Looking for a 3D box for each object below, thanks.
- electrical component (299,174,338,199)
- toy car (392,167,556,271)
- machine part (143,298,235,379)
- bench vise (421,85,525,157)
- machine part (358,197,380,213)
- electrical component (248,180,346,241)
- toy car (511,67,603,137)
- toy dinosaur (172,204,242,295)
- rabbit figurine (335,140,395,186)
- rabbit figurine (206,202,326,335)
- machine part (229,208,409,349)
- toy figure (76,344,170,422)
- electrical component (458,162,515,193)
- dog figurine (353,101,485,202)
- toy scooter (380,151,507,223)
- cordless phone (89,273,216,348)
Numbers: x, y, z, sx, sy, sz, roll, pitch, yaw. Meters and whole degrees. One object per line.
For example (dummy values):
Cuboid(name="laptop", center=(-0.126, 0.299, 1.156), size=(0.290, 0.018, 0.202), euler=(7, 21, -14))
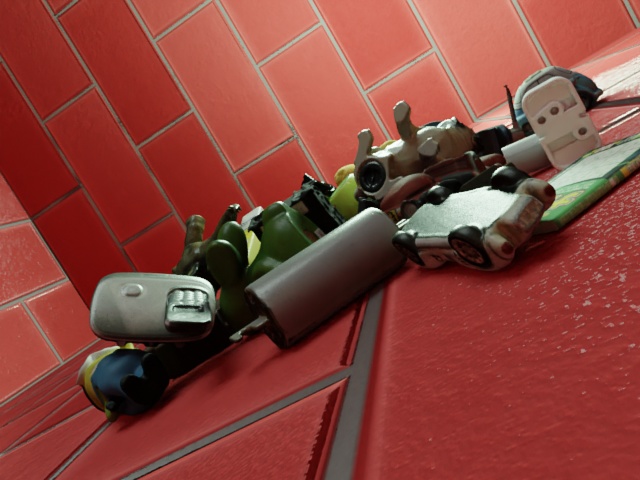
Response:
Cuboid(name="electrical component", center=(0.008, -0.061, 0.949), size=(0.074, 0.119, 0.048), euler=(-59, 39, 9))
Cuboid(name="toy car", center=(0.125, -0.012, 0.465), size=(0.073, 0.056, 0.202), euler=(-51, 10, -10))
Cuboid(name="machine part", center=(-0.181, 0.139, 0.797), size=(0.179, 0.056, 0.179), euler=(-29, 6, 3))
Cuboid(name="bench vise", center=(0.259, -0.178, 1.012), size=(0.224, 0.128, 0.241), euler=(-27, 10, 13))
Cuboid(name="machine part", center=(0.070, -0.018, 0.762), size=(0.039, 0.084, 0.139), euler=(-5, 1, 8))
Cuboid(name="electrical component", center=(-0.018, 0.000, 0.754), size=(0.115, 0.134, 0.058), euler=(-30, 19, 16))
Cuboid(name="toy car", center=(0.410, -0.255, 0.967), size=(0.162, 0.103, 0.109), euler=(-26, 6, 24))
Cuboid(name="toy dinosaur", center=(-0.218, 0.059, 0.992), size=(0.199, 0.105, 0.471), euler=(-89, 21, -45))
Cuboid(name="rabbit figurine", center=(0.119, -0.129, 1.113), size=(0.173, 0.121, 0.162), euler=(0, -5, 30))
Cuboid(name="rabbit figurine", center=(-0.072, 0.047, 0.678), size=(0.170, 0.159, 0.121), euler=(-45, 11, 15))
Cuboid(name="machine part", center=(0.009, 0.038, 0.570), size=(0.243, 0.079, 0.079), euler=(-34, 6, -21))
Cuboid(name="toy figure", center=(-0.244, 0.177, 0.663), size=(0.082, 0.089, 0.180), euler=(-15, 2, -41))
Cuboid(name="electrical component", center=(0.176, -0.041, 0.579), size=(0.102, 0.045, 0.078), euler=(-30, -24, -23))
Cuboid(name="dog figurine", center=(0.155, -0.118, 0.845), size=(0.172, 0.121, 0.190), euler=(-33, -20, 33))
Cuboid(name="toy scooter", center=(0.166, -0.064, 0.684), size=(0.184, 0.075, 0.135), euler=(-26, 6, -2))
Cuboid(name="cordless phone", center=(-0.193, 0.088, 0.618), size=(0.147, 0.088, 0.184), euler=(5, -1, -15))
